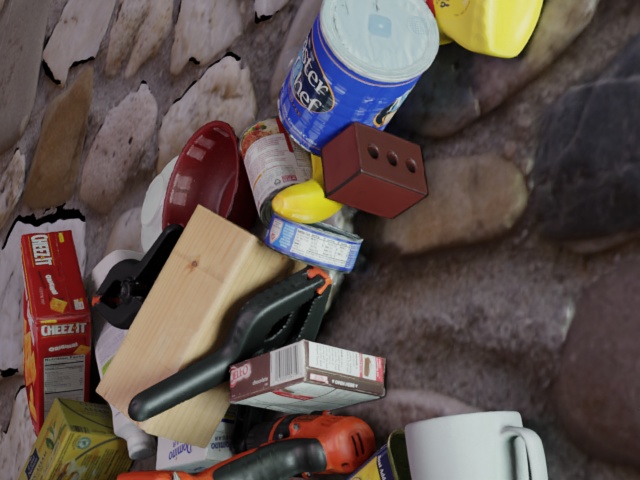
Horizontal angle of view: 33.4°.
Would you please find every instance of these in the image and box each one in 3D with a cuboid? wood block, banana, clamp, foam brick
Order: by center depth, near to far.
[{"bbox_3d":[0.047,-0.059,0.926,0.051,0.078,0.053,-35,51,42],"label":"foam brick"},{"bbox_3d":[-0.069,0.107,0.972,0.210,0.164,0.036,-55,49,10],"label":"clamp"},{"bbox_3d":[-0.003,-0.055,0.974,0.037,0.069,0.197,-58,10,26],"label":"banana"},{"bbox_3d":[-0.115,0.084,1.031,0.091,0.090,0.206,29,89,40],"label":"wood block"},{"bbox_3d":[-0.195,0.045,1.167,0.172,0.039,0.120,-3,74,47],"label":"clamp"}]

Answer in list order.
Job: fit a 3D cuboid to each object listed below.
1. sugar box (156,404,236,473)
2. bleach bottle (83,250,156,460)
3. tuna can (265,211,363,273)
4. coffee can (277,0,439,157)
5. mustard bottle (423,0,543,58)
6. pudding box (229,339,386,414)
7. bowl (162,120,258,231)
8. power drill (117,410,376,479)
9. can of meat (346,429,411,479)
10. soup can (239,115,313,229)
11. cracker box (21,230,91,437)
[{"bbox_3d":[-0.125,0.150,1.111,0.094,0.048,0.176,-22,62,46],"label":"sugar box"},{"bbox_3d":[-0.224,0.139,1.243,0.103,0.068,0.251,-44,46,37],"label":"bleach bottle"},{"bbox_3d":[-0.006,0.001,0.968,0.086,0.086,0.034,27,100,56],"label":"tuna can"},{"bbox_3d":[0.030,-0.147,0.928,0.140,0.102,0.103,126,147,-60],"label":"coffee can"},{"bbox_3d":[0.109,-0.216,0.919,0.192,0.058,0.096,28,111,56],"label":"mustard bottle"},{"bbox_3d":[-0.012,0.122,0.922,0.114,0.089,0.039,-23,59,48],"label":"pudding box"},{"bbox_3d":[-0.110,-0.046,1.164,0.162,0.055,0.162,-27,55,47],"label":"bowl"},{"bbox_3d":[-0.070,0.191,0.894,0.185,0.187,0.057,-21,86,59],"label":"power drill"},{"bbox_3d":[0.059,0.210,0.811,0.084,0.057,0.102,-49,40,35],"label":"can of meat"},{"bbox_3d":[-0.038,-0.065,1.058,0.069,0.068,0.102,-49,41,32],"label":"soup can"},{"bbox_3d":[-0.333,0.121,1.333,0.164,0.072,0.214,-117,29,-47],"label":"cracker box"}]
